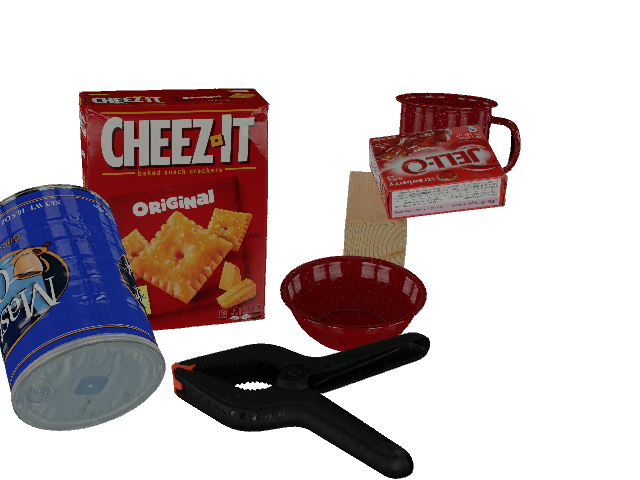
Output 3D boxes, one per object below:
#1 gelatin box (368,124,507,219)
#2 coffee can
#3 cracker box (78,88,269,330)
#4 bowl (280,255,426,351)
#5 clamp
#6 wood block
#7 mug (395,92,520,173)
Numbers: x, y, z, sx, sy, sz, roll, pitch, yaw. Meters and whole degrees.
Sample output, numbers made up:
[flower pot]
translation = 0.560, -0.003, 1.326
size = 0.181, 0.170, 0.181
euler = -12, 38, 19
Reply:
[gelatin box]
translation = 0.085, -0.052, 0.789
size = 0.089, 0.030, 0.073
euler = -8, 37, -5
[coffee can]
translation = -0.177, 0.046, 0.745
size = 0.102, 0.140, 0.103
euler = -17, -35, -13
[cracker box]
translation = -0.132, -0.026, 0.974
size = 0.164, 0.214, 0.072
euler = -4, 20, -17
[bowl]
translation = 0.036, 0.077, 1.185
size = 0.162, 0.055, 0.162
euler = 1, 28, -1
[clamp]
translation = -0.013, 0.114, 0.855
size = 0.210, 0.036, 0.164
euler = 7, 30, 15
[wood block]
translation = 0.084, -0.027, 1.628
size = 0.091, 0.090, 0.206
euler = 3, 25, 2
[mug]
translation = 0.125, -0.088, 0.981
size = 0.117, 0.081, 0.093
euler = 6, 16, 13
